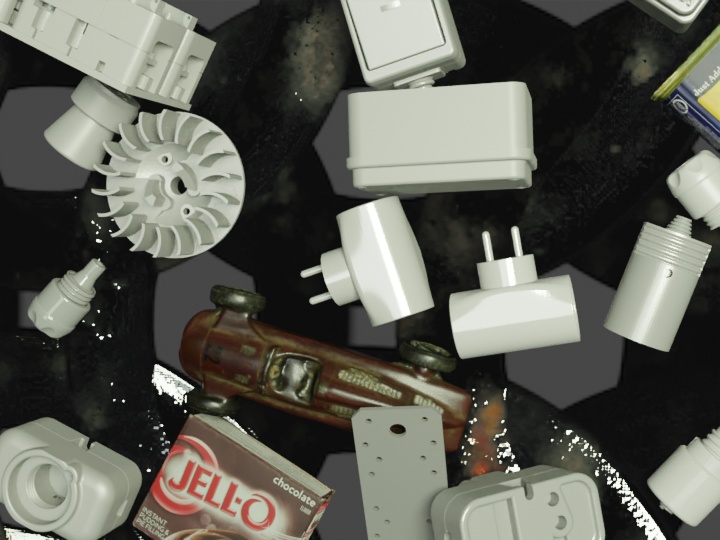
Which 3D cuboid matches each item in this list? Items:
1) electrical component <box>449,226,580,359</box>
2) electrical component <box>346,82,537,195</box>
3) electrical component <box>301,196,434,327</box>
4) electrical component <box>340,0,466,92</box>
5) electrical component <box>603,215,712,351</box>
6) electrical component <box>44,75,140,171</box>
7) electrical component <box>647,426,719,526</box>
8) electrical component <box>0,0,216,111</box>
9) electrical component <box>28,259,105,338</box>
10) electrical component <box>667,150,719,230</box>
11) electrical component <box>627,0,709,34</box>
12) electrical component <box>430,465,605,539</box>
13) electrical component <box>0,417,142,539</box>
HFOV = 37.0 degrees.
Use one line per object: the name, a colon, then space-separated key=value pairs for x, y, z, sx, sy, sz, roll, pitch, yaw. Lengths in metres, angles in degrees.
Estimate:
electrical component: x=0.096 y=0.013 z=0.690 sx=0.077 sy=0.043 sz=0.079 roll=-10 pitch=90 yaw=13
electrical component: x=0.053 y=-0.080 z=0.679 sx=0.113 sy=0.078 sz=0.057 roll=-2 pitch=89 yaw=13
electrical component: x=0.000 y=0.000 z=0.711 sx=0.079 sy=0.044 sz=0.077 roll=-19 pitch=88 yaw=13
electrical component: x=0.027 y=-0.157 z=0.690 sx=0.062 sy=0.061 sz=0.096 roll=-17 pitch=89 yaw=13
electrical component: x=0.187 y=0.005 z=0.670 sx=0.043 sy=0.043 sz=0.081 roll=22 pitch=97 yaw=11
electrical component: x=-0.186 y=-0.103 z=0.748 sx=0.045 sy=0.045 sz=0.055 roll=40 pitch=99 yaw=8
electrical component: x=0.215 y=0.123 z=0.670 sx=0.040 sy=0.040 sz=0.078 roll=42 pitch=100 yaw=8
electrical component: x=-0.200 y=-0.178 z=0.717 sx=0.186 sy=0.105 sz=0.060 roll=27 pitch=98 yaw=10
electrical component: x=-0.205 y=0.017 z=0.763 sx=0.035 sy=0.035 sz=0.061 roll=45 pitch=98 yaw=7
electrical component: x=0.220 y=-0.042 z=0.665 sx=0.035 sy=0.035 sz=0.061 roll=-38 pitch=86 yaw=11
electrical component: x=0.186 y=-0.219 z=0.654 sx=0.109 sy=0.056 sz=0.108 roll=37 pitch=99 yaw=9
electrical component: x=0.096 y=0.158 z=0.675 sx=0.095 sy=0.059 sz=0.053 roll=-10 pitch=90 yaw=-20
electrical component: x=-0.211 y=0.148 z=0.757 sx=0.095 sy=0.059 sz=0.053 roll=26 pitch=97 yaw=10
